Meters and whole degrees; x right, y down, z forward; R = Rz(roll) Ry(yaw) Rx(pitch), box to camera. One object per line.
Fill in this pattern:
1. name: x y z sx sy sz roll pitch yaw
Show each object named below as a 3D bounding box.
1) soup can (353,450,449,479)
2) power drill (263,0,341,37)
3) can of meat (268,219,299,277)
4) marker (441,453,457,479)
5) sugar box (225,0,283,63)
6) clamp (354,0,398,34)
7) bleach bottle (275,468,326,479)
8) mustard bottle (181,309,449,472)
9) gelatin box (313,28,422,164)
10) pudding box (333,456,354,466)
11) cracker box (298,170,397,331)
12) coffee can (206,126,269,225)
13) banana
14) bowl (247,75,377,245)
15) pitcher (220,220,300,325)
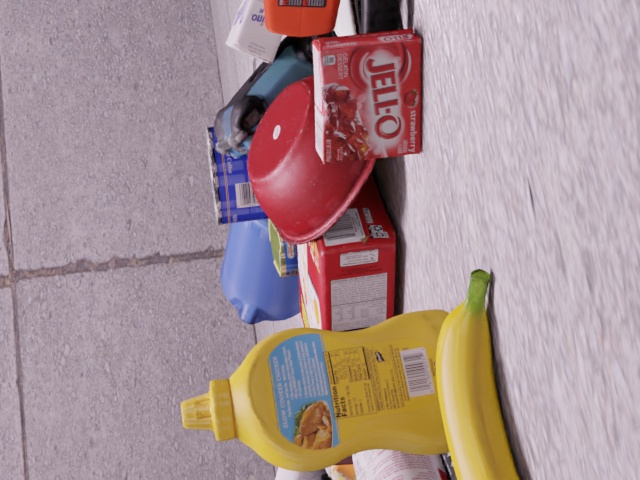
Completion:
1. soup can: 0.065 0.191 0.801 0.102 0.068 0.068 -106 11 -51
2. power drill: -0.016 -0.248 0.795 0.184 0.057 0.187 95 173 -63
3. can of meat: -0.007 0.001 1.123 0.102 0.084 0.057 -127 31 -75
4. marker: 0.094 0.149 0.732 0.121 0.020 0.020 -109 15 -60
5. sugar box: -0.034 -0.250 0.965 0.176 0.048 0.093 -65 13 7
6. clamp: 0.035 -0.228 0.756 0.164 0.036 0.210 -157 61 -88
7. bleach bottle: 0.004 0.265 1.224 0.068 0.102 0.250 -51 6 19
8. mustard bottle: 0.003 0.105 0.718 0.058 0.191 0.096 99 163 -65
9. gelatin box: 0.034 -0.101 0.755 0.030 0.073 0.089 -112 17 -58
10. pudding box: 0.022 0.142 0.900 0.114 0.039 0.090 -14 100 42
11. cracker box: 0.023 0.040 0.983 0.164 0.072 0.214 -105 10 -51
12. coffee can: -0.042 -0.073 1.097 0.103 0.140 0.103 173 90 -83
13. banana: 0.096 0.120 0.619 0.070 0.037 0.198 97 165 -64
14. bowl: -0.013 -0.080 0.890 0.162 0.055 0.162 -42 34 38
15. pitcher: -0.052 -0.011 1.352 0.243 0.144 0.149 105 145 -62
